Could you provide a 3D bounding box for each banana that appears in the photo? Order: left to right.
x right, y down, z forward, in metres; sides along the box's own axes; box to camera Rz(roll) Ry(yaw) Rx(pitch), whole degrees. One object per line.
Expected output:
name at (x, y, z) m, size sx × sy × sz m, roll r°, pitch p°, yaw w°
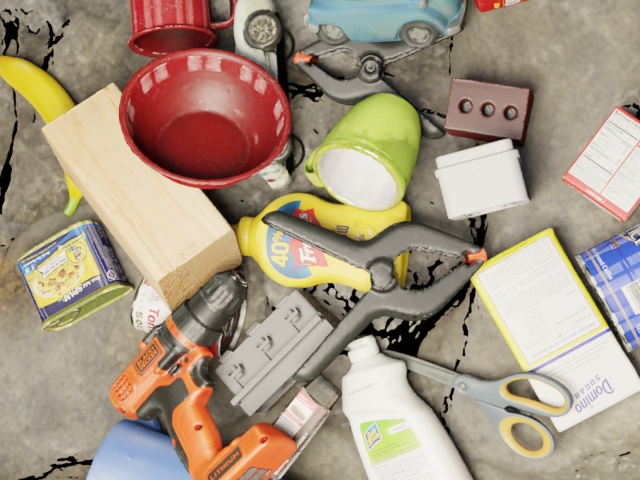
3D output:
banana at (-0.292, -0.128, 1.163) m, size 0.070 × 0.037 × 0.198 m, roll -27°, pitch 81°, yaw 10°

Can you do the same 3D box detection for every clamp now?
clamp at (0.054, 0.046, 1.009) m, size 0.210 × 0.036 × 0.164 m, roll -5°, pitch 85°, yaw 0°
clamp at (0.062, -0.182, 1.083) m, size 0.171 × 0.039 × 0.120 m, roll 19°, pitch 89°, yaw 9°

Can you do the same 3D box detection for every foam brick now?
foam brick at (0.166, -0.125, 1.049) m, size 0.078 × 0.051 × 0.053 m, roll 10°, pitch 90°, yaw 13°

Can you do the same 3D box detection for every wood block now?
wood block at (-0.176, -0.043, 1.064) m, size 0.090 × 0.091 × 0.206 m, roll -36°, pitch 70°, yaw -12°

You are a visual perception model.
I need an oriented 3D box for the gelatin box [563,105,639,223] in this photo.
gelatin box at (0.290, -0.073, 1.029) m, size 0.073 × 0.030 × 0.089 m, roll 37°, pitch 96°, yaw 14°

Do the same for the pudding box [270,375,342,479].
pudding box at (-0.023, 0.181, 1.045) m, size 0.039 × 0.113 × 0.090 m, roll 37°, pitch 94°, yaw 4°

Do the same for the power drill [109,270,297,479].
power drill at (-0.100, 0.144, 1.000) m, size 0.184 × 0.057 × 0.188 m, roll -48°, pitch 54°, yaw 14°

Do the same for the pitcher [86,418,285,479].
pitcher at (-0.111, 0.283, 1.050) m, size 0.243 × 0.145 × 0.149 m, roll 15°, pitch 95°, yaw 10°

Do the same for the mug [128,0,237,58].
mug at (-0.144, -0.244, 1.113) m, size 0.117 × 0.093 × 0.081 m, roll -5°, pitch 81°, yaw -3°

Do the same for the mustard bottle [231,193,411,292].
mustard bottle at (-0.007, 0.001, 1.079) m, size 0.192 × 0.058 × 0.096 m, roll 4°, pitch 87°, yaw 14°

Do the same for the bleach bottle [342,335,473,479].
bleach bottle at (0.093, 0.211, 1.042) m, size 0.103 × 0.068 × 0.251 m, roll -25°, pitch 80°, yaw 19°

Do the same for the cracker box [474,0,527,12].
cracker box at (0.154, -0.343, 1.007) m, size 0.072 × 0.164 × 0.214 m, roll -14°, pitch 84°, yaw 10°

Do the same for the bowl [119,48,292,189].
bowl at (-0.110, -0.105, 1.016) m, size 0.162 × 0.055 × 0.162 m, roll 4°, pitch 58°, yaw -6°

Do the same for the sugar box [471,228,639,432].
sugar box at (0.226, 0.085, 1.028) m, size 0.093 × 0.048 × 0.176 m, roll -30°, pitch 84°, yaw 11°

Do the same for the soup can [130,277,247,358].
soup can at (-0.135, 0.075, 1.099) m, size 0.102 × 0.068 × 0.068 m, roll 17°, pitch 91°, yaw 13°

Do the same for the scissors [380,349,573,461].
scissors at (0.150, 0.160, 1.040) m, size 0.202 × 0.016 × 0.096 m, roll 2°, pitch 105°, yaw 34°

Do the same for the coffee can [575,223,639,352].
coffee can at (0.322, 0.026, 0.979) m, size 0.140 × 0.102 × 0.103 m, roll -29°, pitch 81°, yaw 10°

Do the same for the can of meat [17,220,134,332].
can of meat at (-0.264, 0.038, 1.138) m, size 0.102 × 0.057 × 0.084 m, roll -29°, pitch 79°, yaw 9°
